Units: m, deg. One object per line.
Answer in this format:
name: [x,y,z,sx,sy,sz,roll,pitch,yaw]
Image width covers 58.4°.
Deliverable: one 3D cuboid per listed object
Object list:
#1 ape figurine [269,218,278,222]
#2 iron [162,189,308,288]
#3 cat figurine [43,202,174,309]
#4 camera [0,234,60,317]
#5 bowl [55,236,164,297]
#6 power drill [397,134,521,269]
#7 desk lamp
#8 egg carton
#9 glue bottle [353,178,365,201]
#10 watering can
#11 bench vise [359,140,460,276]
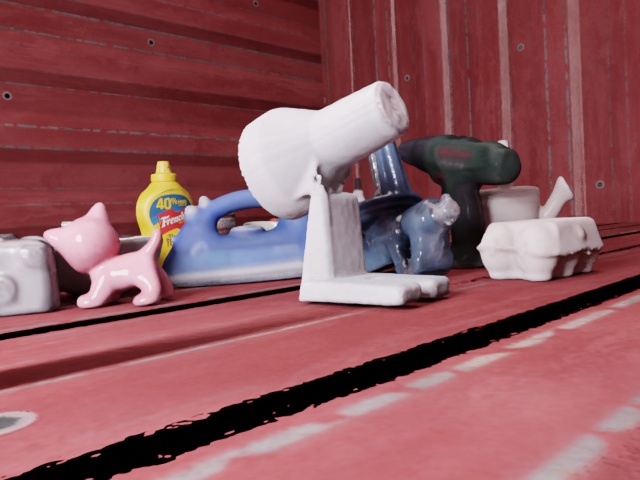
ape figurine: [-0.094,-0.002,1.252,0.076,0.092,0.077,-4,2,-22]
iron: [-0.114,-0.011,0.842,0.259,0.141,0.118,-4,2,-24]
cat figurine: [-0.237,0.015,0.647,0.127,0.118,0.067,-3,2,1]
camera: [-0.369,0.031,0.647,0.143,0.101,0.136,-4,2,-16]
bowl: [-0.290,0.036,0.757,0.167,0.075,0.167,-3,2,0]
power drill: [0.204,-0.063,0.885,0.076,0.208,0.228,-5,3,-35]
desk lamp: [0.021,-0.045,0.591,0.202,0.213,0.118,-1,3,38]
egg carton: [0.271,0.009,0.700,0.151,0.069,0.107,-5,3,-41]
glue bottle: [0.089,-0.054,1.297,0.037,0.173,0.078,-4,2,-21]
watering can: [0.307,-0.063,0.916,0.173,0.194,0.101,-3,2,1]
bench vise: [0.110,-0.060,0.776,0.206,0.220,0.122,-1,3,40]
